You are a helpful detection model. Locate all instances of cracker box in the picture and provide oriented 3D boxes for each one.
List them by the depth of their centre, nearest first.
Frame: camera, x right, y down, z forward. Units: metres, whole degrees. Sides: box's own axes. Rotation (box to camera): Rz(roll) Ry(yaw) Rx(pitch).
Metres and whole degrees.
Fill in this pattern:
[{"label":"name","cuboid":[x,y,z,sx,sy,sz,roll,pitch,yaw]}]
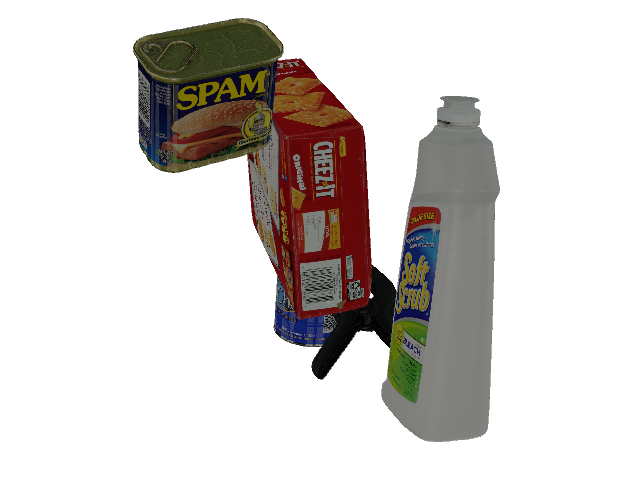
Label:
[{"label":"cracker box","cuboid":[-0.016,-0.054,0.940,0.072,0.164,0.214,-9,26,-11]}]

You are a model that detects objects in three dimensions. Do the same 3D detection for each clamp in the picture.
[{"label":"clamp","cuboid":[0.059,0.088,1.187,0.120,0.171,0.039,7,-43,3]}]

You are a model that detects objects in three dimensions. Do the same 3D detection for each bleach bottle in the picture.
[{"label":"bleach bottle","cuboid":[0.093,0.017,0.800,0.068,0.251,0.103,-3,16,-16]}]

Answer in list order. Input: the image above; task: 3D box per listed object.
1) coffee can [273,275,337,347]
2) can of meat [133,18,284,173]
[{"label":"coffee can","cuboid":[-0.010,0.059,1.454,0.103,0.140,0.103,3,24,-2]},{"label":"can of meat","cuboid":[-0.081,-0.103,0.764,0.102,0.084,0.057,-17,47,-25]}]
